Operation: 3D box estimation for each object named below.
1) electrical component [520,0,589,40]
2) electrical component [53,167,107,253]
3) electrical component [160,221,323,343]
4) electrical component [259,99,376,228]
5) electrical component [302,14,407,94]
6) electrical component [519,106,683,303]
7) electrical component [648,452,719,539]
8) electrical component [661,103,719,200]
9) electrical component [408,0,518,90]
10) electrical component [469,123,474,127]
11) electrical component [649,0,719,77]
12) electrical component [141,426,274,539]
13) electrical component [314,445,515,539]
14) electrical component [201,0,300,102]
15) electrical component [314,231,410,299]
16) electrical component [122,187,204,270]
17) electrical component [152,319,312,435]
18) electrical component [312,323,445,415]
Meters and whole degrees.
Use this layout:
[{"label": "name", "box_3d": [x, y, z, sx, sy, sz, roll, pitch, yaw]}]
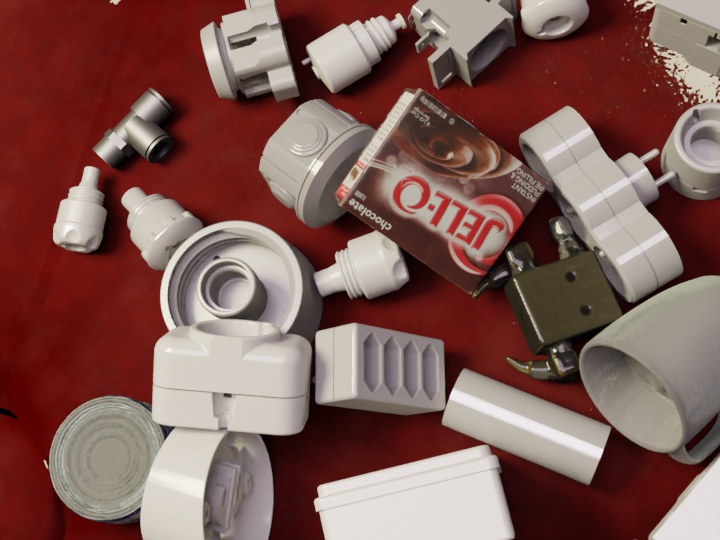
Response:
[{"label": "electrical component", "box_3d": [0.135, -0.200, 0.771, 0.048, 0.048, 0.062, -11, 67, 6]}, {"label": "electrical component", "box_3d": [-0.202, -0.045, 0.785, 0.035, 0.035, 0.061, 6, 74, 10]}, {"label": "electrical component", "box_3d": [-0.084, 0.018, 0.736, 0.108, 0.060, 0.108, -2, 75, 8]}, {"label": "electrical component", "box_3d": [-0.026, -0.073, 0.743, 0.051, 0.080, 0.080, 38, 83, 21]}, {"label": "electrical component", "box_3d": [-0.002, -0.161, 0.782, 0.078, 0.040, 0.040, -31, 73, 0]}, {"label": "electrical component", "box_3d": [0.174, -0.054, 0.720, 0.074, 0.052, 0.138, -31, 73, -1]}, {"label": "electrical component", "box_3d": [0.276, 0.129, 0.651, 0.105, 0.060, 0.186, 41, 84, 16]}, {"label": "electrical component", "box_3d": [0.233, -0.080, 0.721, 0.055, 0.047, 0.055, -2, 75, 8]}, {"label": "electrical component", "box_3d": [0.073, -0.175, 0.774, 0.081, 0.042, 0.064, -42, 71, -4]}, {"label": "electrical component", "box_3d": [0.048, -0.082, 0.747, 0.055, 0.055, 0.047, 19, 82, 13]}, {"label": "electrical component", "box_3d": [0.275, -0.213, 0.742, 0.089, 0.061, 0.150, 28, 81, 15]}, {"label": "electrical component", "box_3d": [-0.094, 0.144, 0.686, 0.064, 0.099, 0.099, 13, 77, 18]}, {"label": "electrical component", "box_3d": [0.037, 0.149, 0.657, 0.109, 0.108, 0.056, -15, 76, 5]}, {"label": "electrical component", "box_3d": [-0.082, -0.157, 0.785, 0.057, 0.058, 0.078, -15, 73, 1]}, {"label": "electrical component", "box_3d": [0.000, 0.000, 0.737, 0.062, 0.043, 0.043, -20, 73, 4]}, {"label": "electrical component", "box_3d": [-0.146, -0.034, 0.769, 0.048, 0.048, 0.062, -44, 67, -4]}, {"label": "electrical component", "box_3d": [-0.080, 0.065, 0.677, 0.095, 0.053, 0.059, 4, 98, 4]}, {"label": "electrical component", "box_3d": [0.001, 0.069, 0.707, 0.076, 0.083, 0.047, -16, 68, 45]}]
